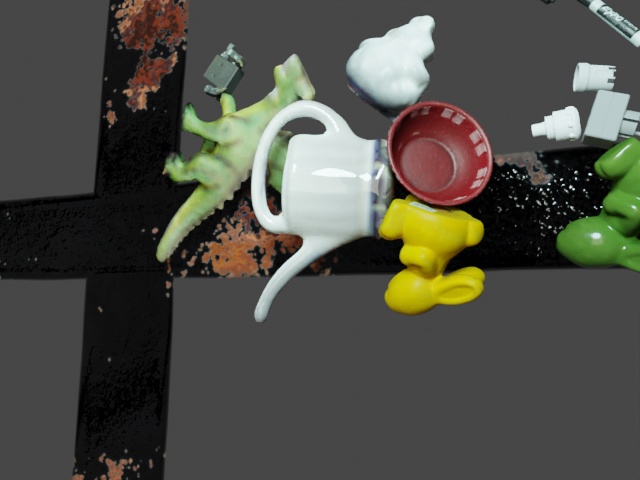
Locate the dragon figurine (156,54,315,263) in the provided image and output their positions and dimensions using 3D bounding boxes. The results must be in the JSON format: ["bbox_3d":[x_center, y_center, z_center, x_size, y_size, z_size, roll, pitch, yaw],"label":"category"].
[{"bbox_3d":[-0.123,-0.118,0.878,0.244,0.122,0.408,20,98,15],"label":"dragon figurine"}]

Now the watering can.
[{"bbox_3d":[0.002,-0.040,0.792,0.224,0.104,0.348,4,90,7],"label":"watering can"}]

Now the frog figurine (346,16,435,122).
[{"bbox_3d":[0.121,-0.277,0.795,0.157,0.122,0.140,-53,48,19],"label":"frog figurine"}]
